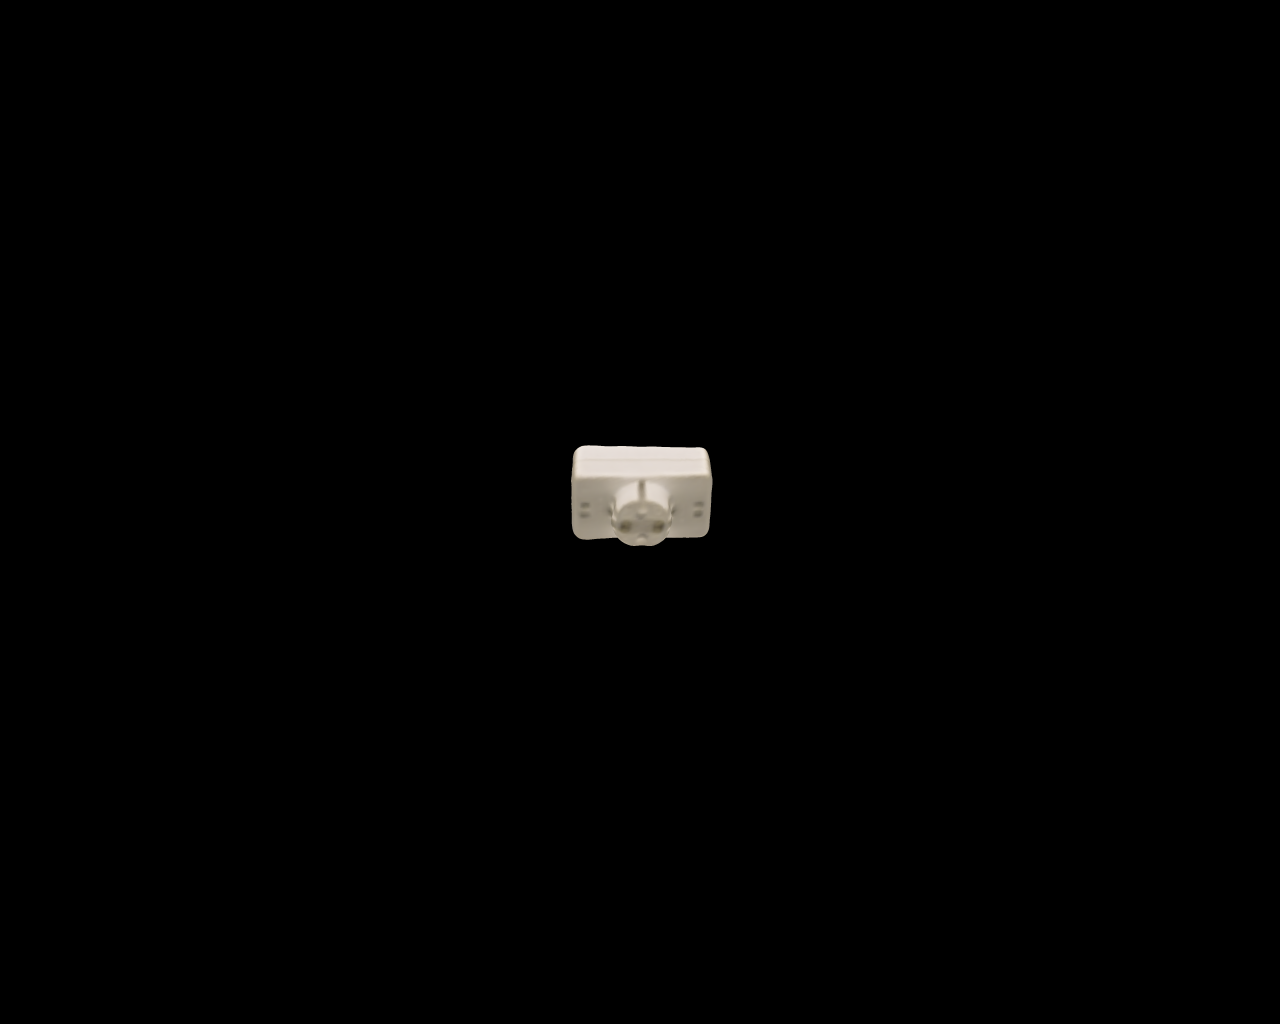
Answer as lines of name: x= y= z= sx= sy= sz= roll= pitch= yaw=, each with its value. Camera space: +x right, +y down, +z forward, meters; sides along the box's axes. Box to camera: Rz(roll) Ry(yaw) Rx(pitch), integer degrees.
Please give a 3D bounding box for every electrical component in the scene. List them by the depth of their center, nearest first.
electrical component: x=0.001 y=-0.003 z=0.650 sx=0.083 sy=0.047 sz=0.076 roll=0 pitch=32 yaw=0
